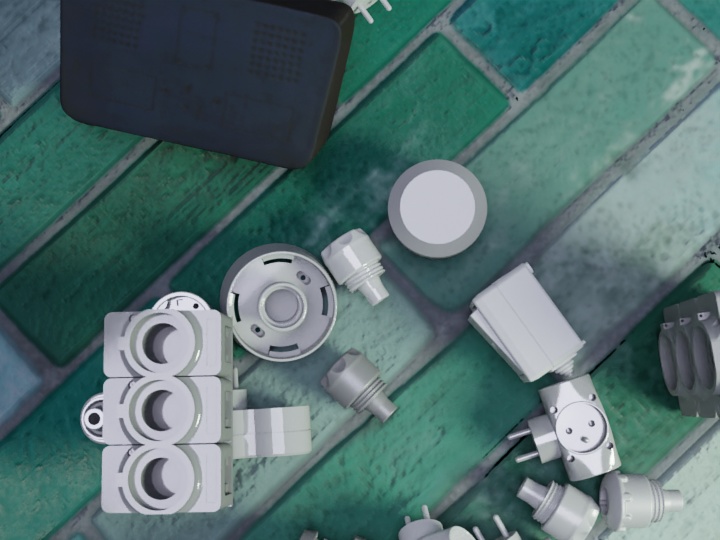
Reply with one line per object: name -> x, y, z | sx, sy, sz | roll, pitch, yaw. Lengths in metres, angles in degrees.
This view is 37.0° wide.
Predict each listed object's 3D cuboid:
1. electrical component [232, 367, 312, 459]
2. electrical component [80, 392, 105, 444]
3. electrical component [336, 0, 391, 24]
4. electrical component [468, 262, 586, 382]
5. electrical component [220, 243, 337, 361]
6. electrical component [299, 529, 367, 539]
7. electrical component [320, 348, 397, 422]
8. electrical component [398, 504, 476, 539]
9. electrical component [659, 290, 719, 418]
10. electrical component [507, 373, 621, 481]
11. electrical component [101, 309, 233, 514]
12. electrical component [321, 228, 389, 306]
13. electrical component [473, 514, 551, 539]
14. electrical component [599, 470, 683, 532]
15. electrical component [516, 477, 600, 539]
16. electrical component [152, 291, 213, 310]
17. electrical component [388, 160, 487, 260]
electrical component -> -0.110, 0.117, 0.880 | 0.138, 0.052, 0.073 | -4, 83, 3
electrical component -> -0.208, 0.121, 0.880 | 0.043, 0.062, 0.043 | 0, 83, 3
electrical component -> -0.003, -0.244, 0.916 | 0.138, 0.052, 0.073 | -35, 83, -1
electrical component -> 0.134, 0.051, 0.868 | 0.061, 0.061, 0.096 | -35, 83, -1
electrical component -> -0.067, 0.028, 0.894 | 0.099, 0.064, 0.099 | 0, 92, -7
electrical component -> -0.030, 0.243, 0.858 | 0.057, 0.058, 0.078 | 25, 86, 3
electrical component -> 0.002, 0.098, 0.880 | 0.062, 0.043, 0.043 | 43, 87, 6
electrical component -> 0.053, 0.225, 0.855 | 0.077, 0.043, 0.079 | -38, 42, 24
electrical component -> 0.277, 0.064, 0.814 | 0.062, 0.150, 0.089 | -8, 83, 1
electrical component -> 0.160, 0.132, 0.866 | 0.079, 0.044, 0.077 | -19, 82, 3
electrical component -> -0.146, 0.108, 0.824 | 0.089, 0.061, 0.150 | -2, 82, 4
electrical component -> 0.000, 0.000, 0.892 | 0.043, 0.043, 0.062 | -34, 84, -1
electrical component -> 0.119, 0.235, 0.856 | 0.077, 0.044, 0.079 | -30, 83, 0
electrical component -> 0.225, 0.184, 0.857 | 0.062, 0.048, 0.048 | 1, 83, -6
electrical component -> 0.156, 0.189, 0.860 | 0.062, 0.043, 0.043 | 30, 86, 8
electrical component -> -0.144, 0.047, 0.892 | 0.055, 0.047, 0.055 | 0, 83, 3
electrical component -> 0.064, -0.048, 0.889 | 0.080, 0.051, 0.080 | 0, 83, 3
